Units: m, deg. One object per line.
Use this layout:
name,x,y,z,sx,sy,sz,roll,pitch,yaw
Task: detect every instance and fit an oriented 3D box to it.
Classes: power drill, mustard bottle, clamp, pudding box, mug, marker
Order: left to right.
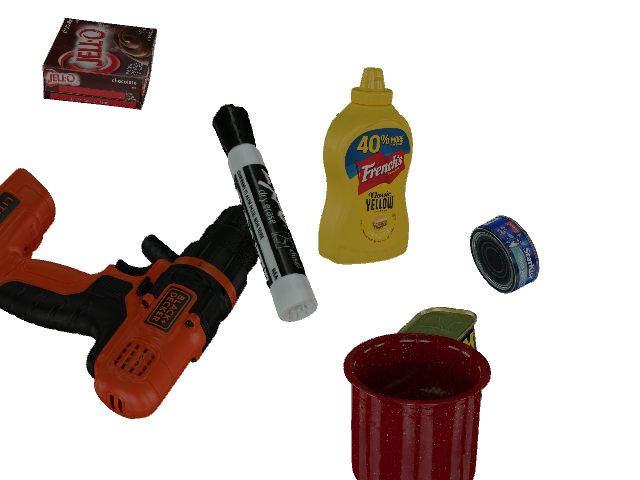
pudding box,-0.203,-0.165,0.989,0.090,0.039,0.113,7,31,-6
power drill,-0.148,0.016,0.739,0.188,0.057,0.184,21,50,15
clamp,-0.115,0.037,1.088,0.120,0.039,0.171,-11,34,-9
marker,-0.029,-0.017,0.514,0.020,0.121,0.020,-16,-29,-9
mustard bottle,0.047,-0.076,1.065,0.096,0.192,0.058,-7,19,-30
mug,0.066,0.112,0.698,0.093,0.081,0.117,11,25,25

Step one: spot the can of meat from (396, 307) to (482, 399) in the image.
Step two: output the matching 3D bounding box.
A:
can of meat,0.099,0.118,0.927,0.058,0.084,0.101,5,25,33

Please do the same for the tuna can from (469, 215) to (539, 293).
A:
tuna can,0.209,0.017,1.222,0.033,0.086,0.086,-26,10,-21
